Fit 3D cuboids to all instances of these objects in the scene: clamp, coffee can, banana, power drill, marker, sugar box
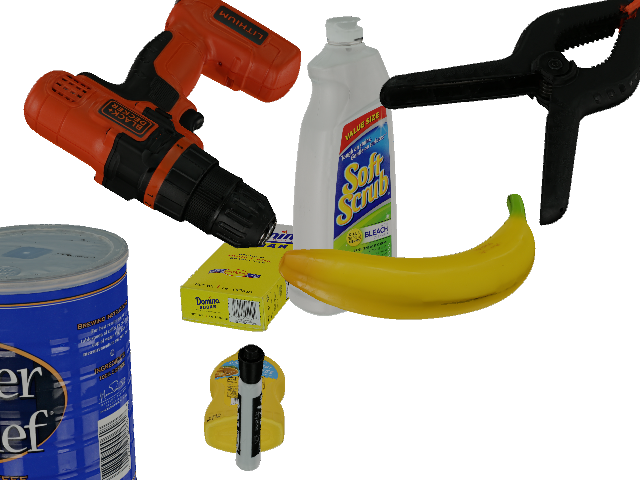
[{"bbox_3d":[0.171,-0.107,0.772,0.209,0.165,0.036,-32,-29,-18],"label":"clamp"},{"bbox_3d":[-0.150,0.071,0.563,0.103,0.140,0.103,0,16,0],"label":"coffee can"},{"bbox_3d":[0.069,0.018,0.661,0.197,0.037,0.070,-13,47,-34],"label":"banana"},{"bbox_3d":[-0.084,-0.091,0.748,0.184,0.057,0.187,32,43,2],"label":"power drill"},{"bbox_3d":[-0.052,0.122,0.780,0.020,0.121,0.020,3,38,-2],"label":"marker"},{"bbox_3d":[-0.071,0.033,1.137,0.093,0.048,0.176,7,28,16],"label":"sugar box"}]

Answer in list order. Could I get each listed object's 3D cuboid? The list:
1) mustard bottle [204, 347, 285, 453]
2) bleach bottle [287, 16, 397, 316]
[{"bbox_3d":[-0.093,0.190,1.348,0.096,0.058,0.191,-2,26,0],"label":"mustard bottle"},{"bbox_3d":[0.017,-0.066,0.934,0.102,0.251,0.068,-16,24,-31],"label":"bleach bottle"}]
